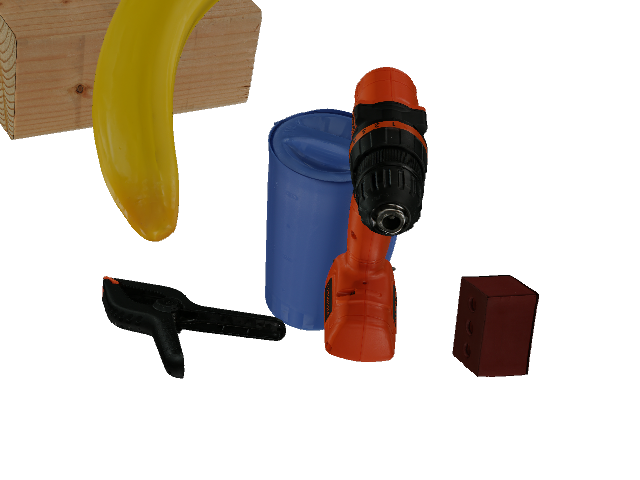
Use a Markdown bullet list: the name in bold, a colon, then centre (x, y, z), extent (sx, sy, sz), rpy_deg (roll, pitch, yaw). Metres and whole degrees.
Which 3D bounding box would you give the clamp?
- **clamp**: centre (-0.164, 0.085, 1.127), extent (0.210, 0.036, 0.164), rpy_deg (18, 20, 28)

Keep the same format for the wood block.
- **wood block**: centre (-0.161, -0.155, 0.855), extent (0.205, 0.091, 0.090), rpy_deg (-14, 44, -32)

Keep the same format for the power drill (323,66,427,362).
- **power drill**: centre (0.040, -0.007, 0.756), extent (0.057, 0.188, 0.184), rpy_deg (8, 34, -1)

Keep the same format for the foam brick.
- **foam brick**: centre (0.153, 0.075, 0.940), extent (0.051, 0.078, 0.053), rpy_deg (-3, 18, -20)

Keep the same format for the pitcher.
- **pitcher**: centre (0.006, -0.011, 1.197), extent (0.145, 0.243, 0.149), rpy_deg (6, 40, -2)

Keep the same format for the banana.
- **banana**: centre (-0.071, -0.090, 0.510), extent (0.069, 0.197, 0.037), rpy_deg (14, -32, 8)
